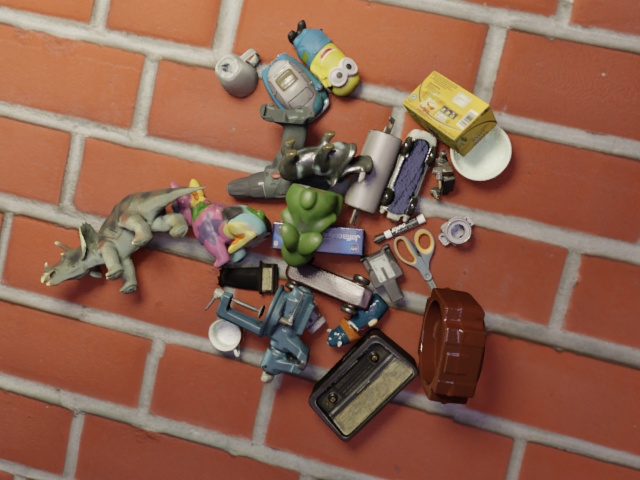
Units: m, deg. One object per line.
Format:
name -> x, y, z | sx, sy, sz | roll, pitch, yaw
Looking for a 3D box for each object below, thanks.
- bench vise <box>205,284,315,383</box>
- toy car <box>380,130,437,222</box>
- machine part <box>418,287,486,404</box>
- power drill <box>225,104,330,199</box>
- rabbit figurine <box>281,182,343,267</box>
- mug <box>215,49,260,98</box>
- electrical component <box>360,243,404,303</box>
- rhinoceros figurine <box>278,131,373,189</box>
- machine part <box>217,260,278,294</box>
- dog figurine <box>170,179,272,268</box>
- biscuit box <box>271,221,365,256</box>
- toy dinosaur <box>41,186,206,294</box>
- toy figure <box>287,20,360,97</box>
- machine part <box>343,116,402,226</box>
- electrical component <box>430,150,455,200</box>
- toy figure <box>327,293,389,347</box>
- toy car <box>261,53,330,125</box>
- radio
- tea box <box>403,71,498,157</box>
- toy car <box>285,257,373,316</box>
bench vise -> -0.123, 0.179, 1.140 | 0.241, 0.129, 0.223 | 24, 107, 2
toy car -> 0.190, -0.136, 1.152 | 0.073, 0.056, 0.201 | 20, 96, -2
machine part -> 0.263, 0.209, 1.082 | 0.087, 0.201, 0.200 | 7, 101, -2
power drill -> -0.090, -0.177, 1.134 | 0.232, 0.086, 0.207 | 2, 119, -1
rabbit figurine -> -0.026, -0.019, 1.084 | 0.121, 0.159, 0.170 | 15, 100, -3
mug -> -0.174, -0.363, 1.153 | 0.109, 0.107, 0.081 | -39, 90, 9
electrical component -> 0.145, 0.074, 1.171 | 0.075, 0.048, 0.119 | -31, 90, 7
rhinoceros figurine -> 0.012, -0.152, 1.072 | 0.190, 0.073, 0.111 | -4, 125, -4
machine part -> -0.162, 0.085, 1.211 | 0.139, 0.039, 0.084 | -1, 101, 4
dog figurine -> -0.228, -0.057, 1.168 | 0.191, 0.108, 0.219 | -40, 84, 30
biscuit box -> -0.002, -0.004, 1.176 | 0.203, 0.059, 0.062 | 4, 93, 5
toy dinosaur -> -0.413, -0.026, 1.163 | 0.405, 0.131, 0.192 | -42, 65, 8
toy figure -> 0.012, -0.385, 1.146 | 0.180, 0.089, 0.082 | 45, 109, 11
machine part -> 0.112, -0.144, 1.149 | 0.079, 0.079, 0.243 | 20, 94, 5
electrical component -> 0.254, -0.131, 1.128 | 0.045, 0.102, 0.078 | -15, 69, 0
toy figure -> 0.081, 0.182, 1.176 | 0.154, 0.064, 0.057 | -43, 104, 6
toy car -> -0.057, -0.327, 1.145 | 0.109, 0.103, 0.161 | -38, 91, 6
radio -> 0.091, 0.311, 1.176 | 0.131, 0.073, 0.229 | 44, 96, 2
tea box -> 0.261, -0.257, 1.089 | 0.098, 0.068, 0.170 | -44, 50, 7
toy car -> 0.018, 0.096, 1.173 | 0.202, 0.053, 0.089 | 20, 82, 16
